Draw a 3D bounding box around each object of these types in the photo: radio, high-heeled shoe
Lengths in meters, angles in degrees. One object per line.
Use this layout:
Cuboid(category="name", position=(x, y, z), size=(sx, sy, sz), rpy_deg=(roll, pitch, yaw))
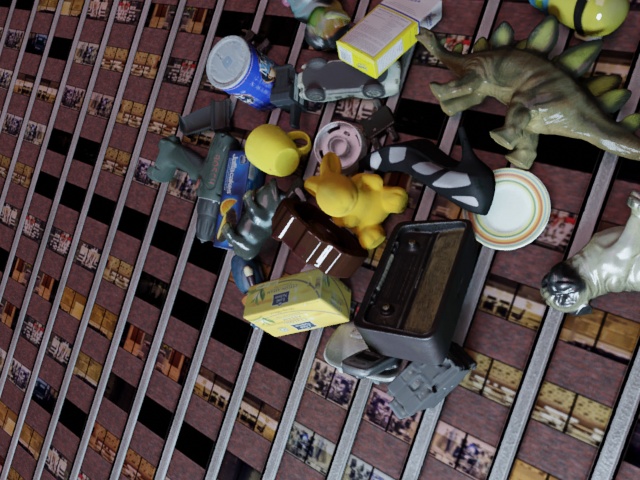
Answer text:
Cuboid(category="radio", position=(0.149, 0.069, 0.817), size=(0.131, 0.073, 0.229), rpy_deg=(2, 46, 32))
Cuboid(category="high-heeled shoe", position=(0.173, -0.098, 0.896), size=(0.249, 0.086, 0.145), rpy_deg=(-9, 97, 48))

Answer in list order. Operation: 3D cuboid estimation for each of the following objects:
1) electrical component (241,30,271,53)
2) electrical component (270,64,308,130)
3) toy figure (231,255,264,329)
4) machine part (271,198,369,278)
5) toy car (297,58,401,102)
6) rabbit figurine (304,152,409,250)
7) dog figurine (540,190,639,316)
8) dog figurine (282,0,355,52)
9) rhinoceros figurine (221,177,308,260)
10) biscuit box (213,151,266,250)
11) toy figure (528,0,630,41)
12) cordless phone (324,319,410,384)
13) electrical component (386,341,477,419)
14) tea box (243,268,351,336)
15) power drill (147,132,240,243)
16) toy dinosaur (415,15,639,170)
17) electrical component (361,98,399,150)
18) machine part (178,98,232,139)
Cuboid(category="electrical component", position=(-0.160, -0.401, 1.147), size=(0.078, 0.045, 0.102), rpy_deg=(38, 107, -1))
Cuboid(category="electrical component", position=(-0.059, -0.275, 1.053), size=(0.048, 0.074, 0.119), rpy_deg=(1, 87, 30))
Cuboid(category="toy figure", position=(-0.132, 0.098, 1.048), size=(0.058, 0.064, 0.154), rpy_deg=(-25, 70, 9))
Cuboid(category="machine part", position=(-0.002, -0.003, 0.928), size=(0.179, 0.179, 0.056), rpy_deg=(43, 108, 27))
Cuboid(category="toy car", position=(0.051, -0.298, 0.995), size=(0.202, 0.056, 0.073), rpy_deg=(3, 86, 23))
Cuboid(category="rabbit figurine", position=(0.050, -0.077, 0.905), size=(0.162, 0.173, 0.122), rpy_deg=(48, 111, 22))
Cuboid(category="dog figurine", position=(0.421, 0.051, 0.728), size=(0.172, 0.121, 0.190), rpy_deg=(45, 120, 30))
Cuboid(category="dog figurine", position=(0.010, -0.469, 1.024), size=(0.219, 0.108, 0.191), rpy_deg=(42, 101, 23))
Cuboid(category="rhinoceros figurine", position=(-0.100, -0.048, 1.014), size=(0.112, 0.073, 0.190), rpy_deg=(42, 88, 0))
Cuboid(category="biscuit box", position=(-0.161, -0.079, 1.091), size=(0.063, 0.059, 0.202), rpy_deg=(7, 86, 30))
Cuboid(category="toy figure", position=(0.374, -0.368, 0.805), size=(0.082, 0.089, 0.180), rpy_deg=(-47, 66, 22))
Cuboid(category="cordless phone", position=(0.059, 0.186, 0.856), size=(0.147, 0.184, 0.088), rpy_deg=(10, 93, 30))
Cuboid(category="electrical component", position=(0.167, 0.218, 0.829), size=(0.134, 0.114, 0.058), rpy_deg=(-49, 59, 15))
Cuboid(category="tea box", position=(-0.040, 0.113, 0.959), size=(0.170, 0.098, 0.068), rpy_deg=(-19, 49, 31))
Cuboid(category="power drill", position=(-0.275, -0.131, 1.153), size=(0.208, 0.086, 0.232), rpy_deg=(23, 94, 34))
Cuboid(category="toy dinosaur", position=(0.333, -0.213, 0.802), size=(0.472, 0.105, 0.198), rpy_deg=(43, 101, 22))
Cuboid(category="electrical component", position=(0.106, -0.209, 0.977), size=(0.063, 0.021, 0.094), rpy_deg=(-30, 70, 24))
Cuboid(category="machine part", position=(-0.252, -0.261, 1.183), size=(0.139, 0.039, 0.084), rpy_deg=(-7, 85, 27))
